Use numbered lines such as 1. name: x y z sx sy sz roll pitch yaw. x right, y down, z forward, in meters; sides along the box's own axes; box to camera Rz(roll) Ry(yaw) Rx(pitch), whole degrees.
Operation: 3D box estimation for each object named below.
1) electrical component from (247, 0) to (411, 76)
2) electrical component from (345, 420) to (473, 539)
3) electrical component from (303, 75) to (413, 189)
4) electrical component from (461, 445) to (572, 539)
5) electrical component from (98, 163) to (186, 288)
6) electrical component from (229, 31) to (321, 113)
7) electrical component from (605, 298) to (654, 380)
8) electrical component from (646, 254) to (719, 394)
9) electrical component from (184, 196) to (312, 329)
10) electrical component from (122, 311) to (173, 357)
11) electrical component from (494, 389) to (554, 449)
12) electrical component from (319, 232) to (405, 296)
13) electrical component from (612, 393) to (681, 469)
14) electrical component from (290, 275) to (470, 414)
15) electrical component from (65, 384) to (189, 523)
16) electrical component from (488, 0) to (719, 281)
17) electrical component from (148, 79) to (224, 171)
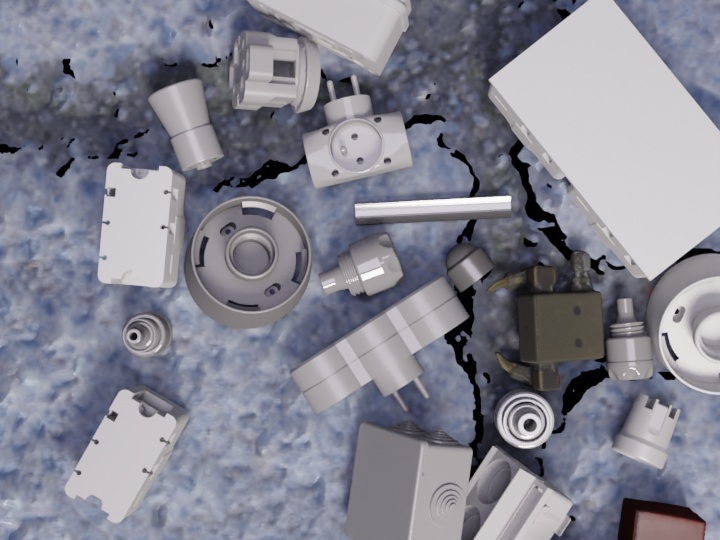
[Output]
1. electrical component: -0.021 -0.201 0.808 0.113 0.078 0.057 28 93 3
2. electrical component: 0.036 0.163 0.788 0.048 0.100 0.099 9 87 -30
3. electrical component: -0.006 -0.109 0.822 0.077 0.044 0.079 -13 88 2
4. electrical component: 0.097 0.202 0.796 0.063 0.079 0.121 33 90 -25
5. electrical component: -0.165 -0.033 0.822 0.050 0.056 0.089 5 89 3
6. electrical component: -0.064 -0.149 0.814 0.057 0.078 0.058 1 89 -18
7. electrical component: 0.203 0.052 0.813 0.035 0.035 0.061 -4 86 3
8. electrical component: 0.267 0.042 0.807 0.099 0.064 0.099 2 102 8
9. electrical component: -0.085 -0.007 0.826 0.099 0.064 0.099 1 80 -8
10. electrical component: -0.164 0.049 0.817 0.035 0.061 0.035 0 89 3
11. electrical component: 0.123 0.112 0.801 0.043 0.062 0.043 0 89 3
12. electrical component: 0.000 0.000 0.819 0.062 0.043 0.043 -21 88 3
13. electrical component: 0.216 0.121 0.809 0.040 0.040 0.046 23 84 3
14. electrical component: 0.024 0.071 0.812 0.138 0.052 0.073 -33 87 2
15. electrical component: -0.175 0.137 0.818 0.050 0.056 0.089 30 90 3
16. electrical component: 0.194 -0.097 0.804 0.105 0.060 0.186 -38 87 1
17. electrical component: -0.132 -0.109 0.830 0.044 0.044 0.065 -21 93 2
